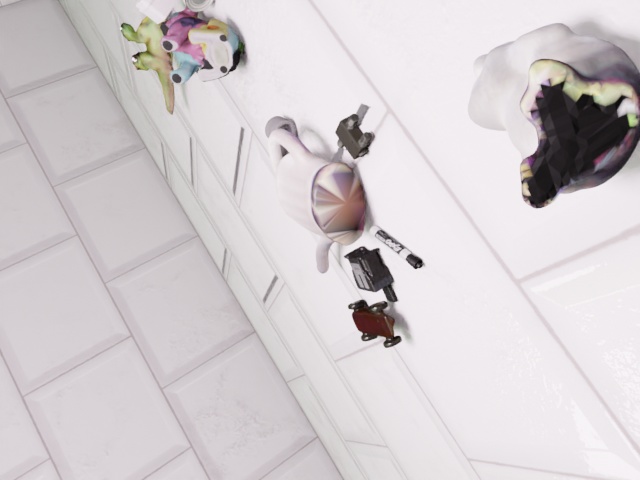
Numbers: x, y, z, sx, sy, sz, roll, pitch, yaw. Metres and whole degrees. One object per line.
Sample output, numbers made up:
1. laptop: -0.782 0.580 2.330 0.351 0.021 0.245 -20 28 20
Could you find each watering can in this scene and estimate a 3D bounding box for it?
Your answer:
1. watering can: 0.003 -0.049 0.966 0.226 0.105 0.341 27 145 54

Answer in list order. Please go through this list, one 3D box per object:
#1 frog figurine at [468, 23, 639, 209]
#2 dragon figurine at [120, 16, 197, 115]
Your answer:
1. frog figurine: 0.199 -0.117 0.452 0.135 0.122 0.163 61 -163 -23
2. dragon figurine: -0.400 -0.494 1.359 0.245 0.124 0.401 30 146 40
